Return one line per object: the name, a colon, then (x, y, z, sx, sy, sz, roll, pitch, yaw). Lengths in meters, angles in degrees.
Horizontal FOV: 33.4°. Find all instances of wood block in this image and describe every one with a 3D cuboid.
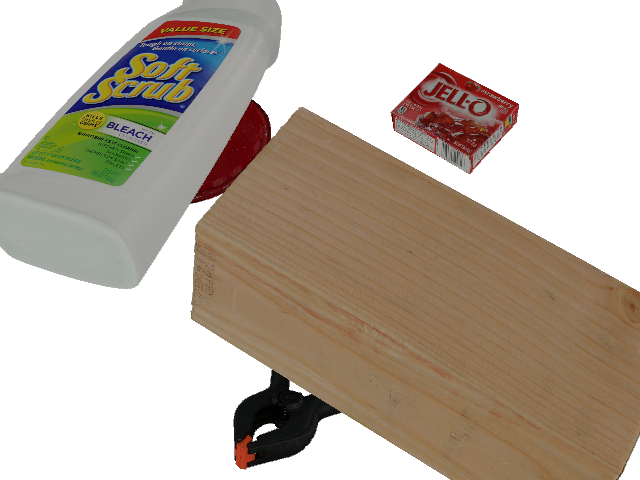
wood block: (0.049, 0.038, 0.503, 0.206, 0.090, 0.090, 30, -33, 12)

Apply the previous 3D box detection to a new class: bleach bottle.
bleach bottle: (-0.098, -0.089, 0.657, 0.103, 0.250, 0.068, 15, -37, 17)

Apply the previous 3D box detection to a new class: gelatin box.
gelatin box: (0.119, -0.111, 0.951, 0.089, 0.073, 0.030, 34, -24, 25)

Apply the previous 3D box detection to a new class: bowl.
bowl: (-0.130, -0.109, 1.012, 0.162, 0.162, 0.055, 0, -40, 11)

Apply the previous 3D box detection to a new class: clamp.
clamp: (-0.036, 0.157, 1.040, 0.120, 0.039, 0.171, 21, 33, 36)
